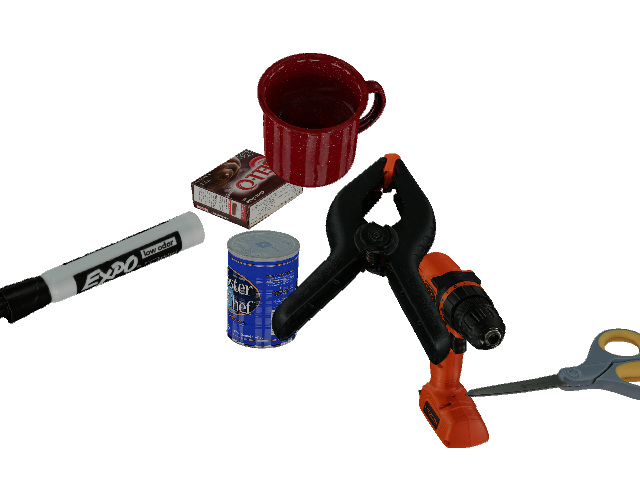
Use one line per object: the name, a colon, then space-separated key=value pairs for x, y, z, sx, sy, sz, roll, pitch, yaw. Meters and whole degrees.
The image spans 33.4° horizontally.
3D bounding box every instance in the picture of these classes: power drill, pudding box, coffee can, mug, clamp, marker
power drill: x=0.149 y=0.124 z=1.143 sx=0.057 sy=0.188 sz=0.184 roll=-5 pitch=23 yaw=-11
pudding box: x=-0.088 y=-0.064 z=1.298 sx=0.090 sy=0.039 sz=0.113 roll=21 pitch=40 yaw=28
coffee can: x=-0.082 y=0.068 z=1.523 sx=0.103 sy=0.140 sz=0.103 roll=2 pitch=22 yaw=-1
mug: x=0.003 y=-0.104 z=0.922 sx=0.117 sy=0.093 sz=0.081 roll=-22 pitch=-32 yaw=-18
clamp: x=0.029 y=0.011 z=0.754 sx=0.120 sy=0.171 sz=0.039 roll=5 pitch=-39 yaw=-3
marker: x=-0.116 y=0.014 z=0.564 sx=0.120 sy=0.020 sz=0.020 roll=-24 pitch=13 yaw=-31

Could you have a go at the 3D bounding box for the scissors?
scissors: x=0.207 y=0.102 z=0.880 sx=0.201 sy=0.016 sz=0.096 roll=3 pitch=30 yaw=-9
